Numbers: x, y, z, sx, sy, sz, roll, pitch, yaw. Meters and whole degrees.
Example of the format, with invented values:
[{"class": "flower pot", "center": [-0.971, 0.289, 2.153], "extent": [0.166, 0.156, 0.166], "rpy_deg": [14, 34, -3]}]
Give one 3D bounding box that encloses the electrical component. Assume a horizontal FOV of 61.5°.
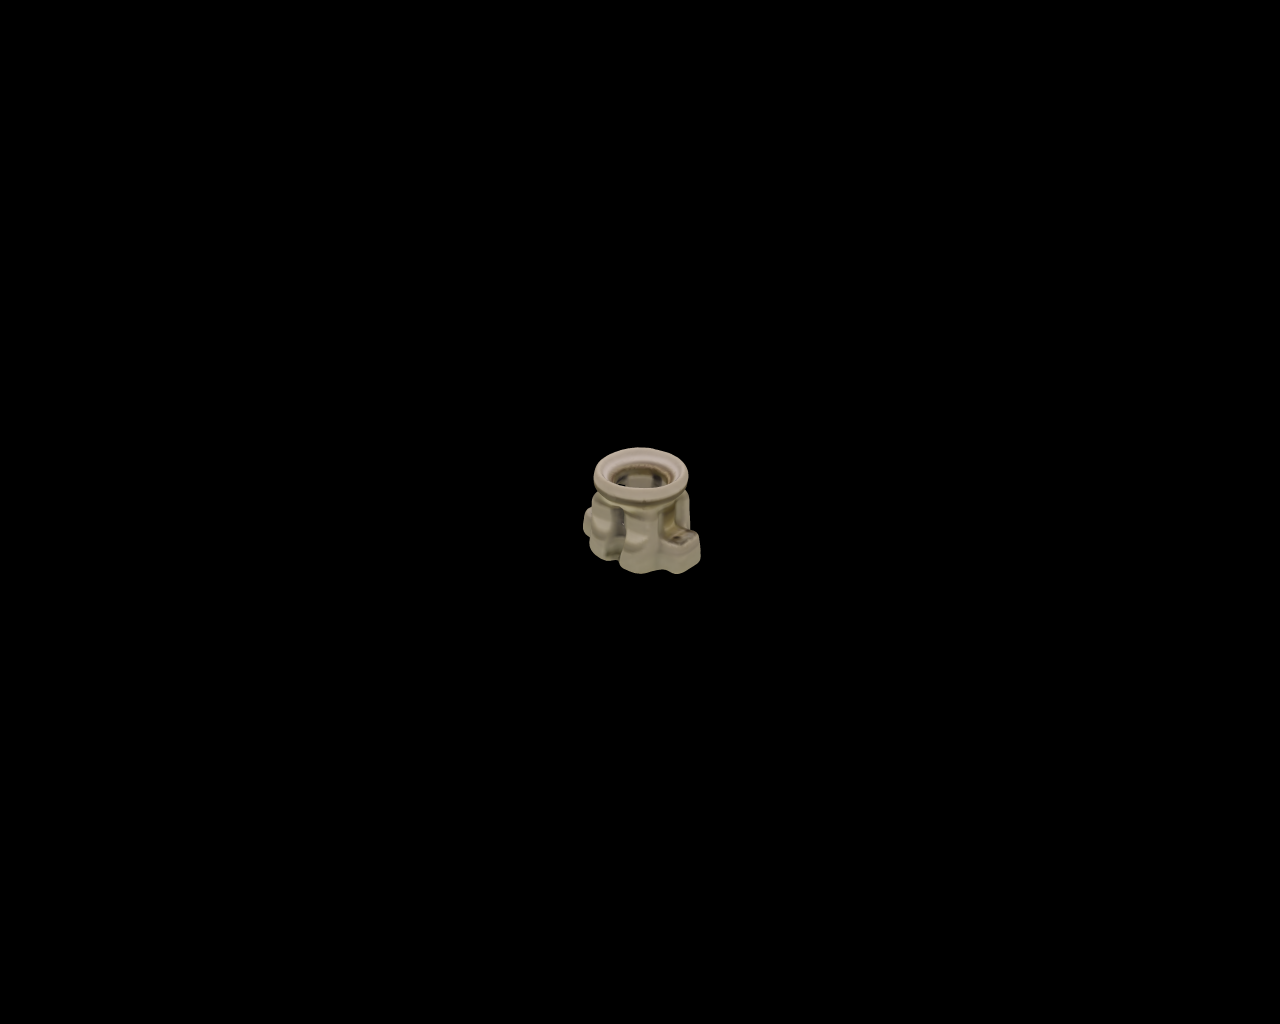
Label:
[{"class": "electrical component", "center": [0.001, -0.003, 0.650], "extent": [0.078, 0.056, 0.058], "rpy_deg": [22, 37, 34]}]
